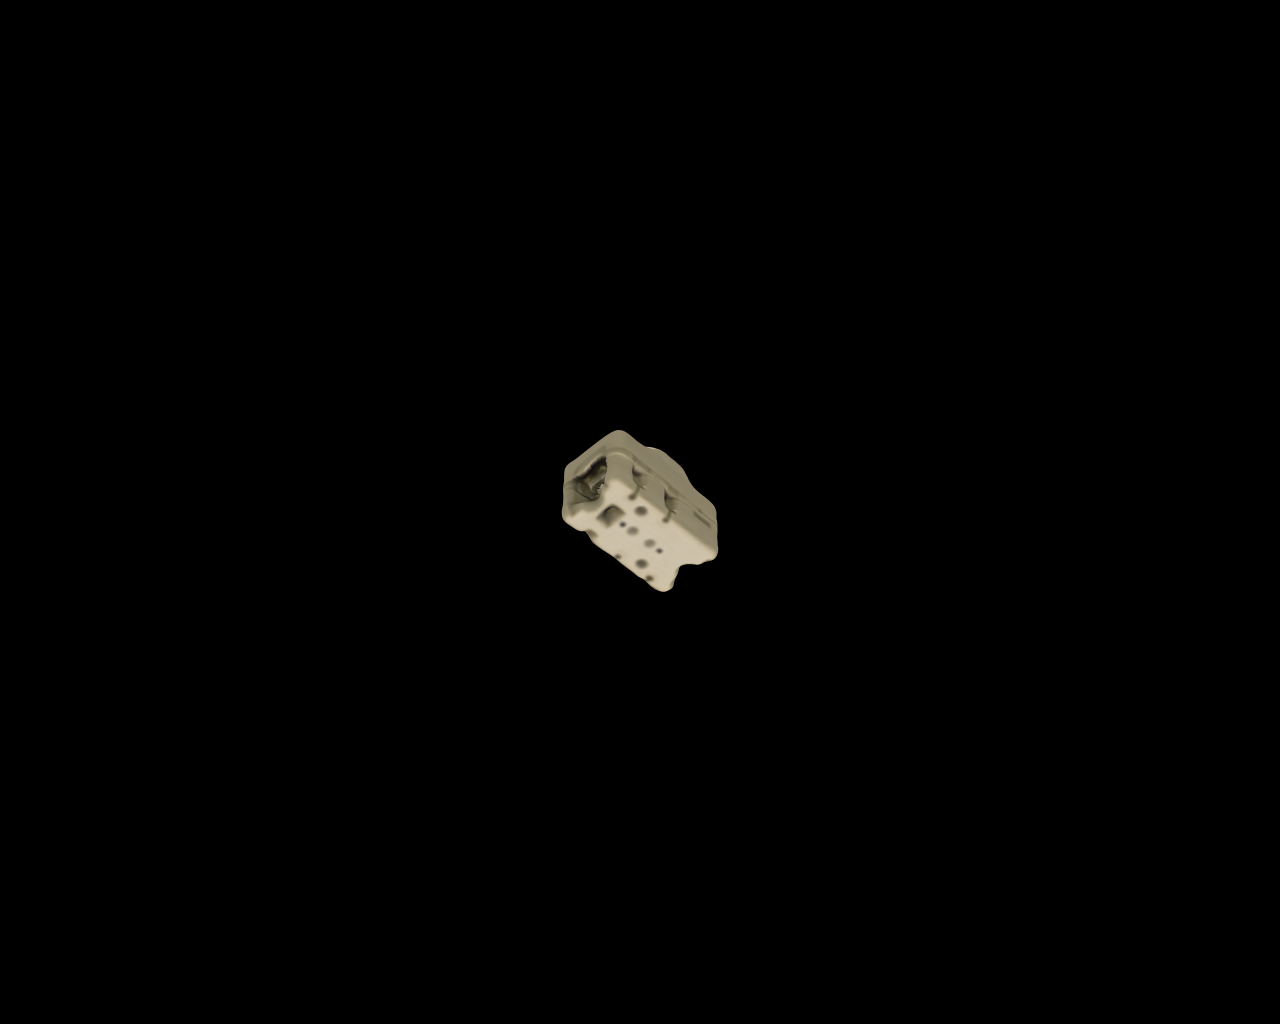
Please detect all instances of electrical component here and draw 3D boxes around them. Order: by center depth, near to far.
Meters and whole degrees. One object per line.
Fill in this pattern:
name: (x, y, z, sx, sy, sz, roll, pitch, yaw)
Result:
electrical component: (0.001, -0.003, 0.650, 0.050, 0.056, 0.089, -36, -58, 27)
